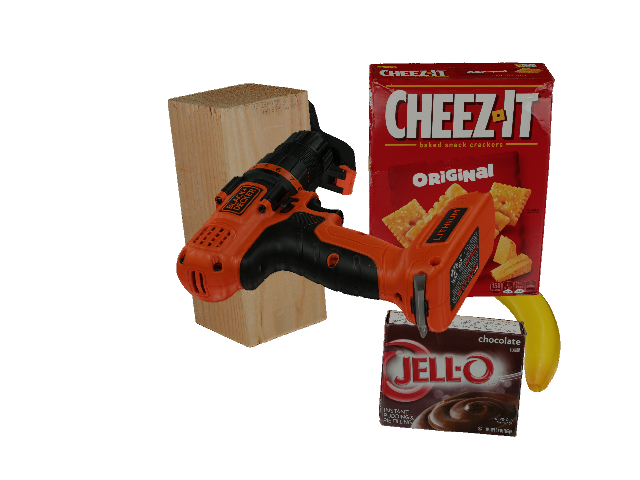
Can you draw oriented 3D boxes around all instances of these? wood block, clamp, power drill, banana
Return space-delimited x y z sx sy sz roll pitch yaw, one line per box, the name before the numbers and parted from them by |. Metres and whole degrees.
wood block | -0.063 -0.026 0.930 0.090 0.206 0.091 -18 22 -35
clamp | -0.028 -0.101 1.133 0.120 0.039 0.172 -15 38 -23
power drill | 0.020 -0.011 0.730 0.188 0.057 0.184 10 41 25
banana | 0.214 0.086 1.135 0.069 0.037 0.198 -28 37 0

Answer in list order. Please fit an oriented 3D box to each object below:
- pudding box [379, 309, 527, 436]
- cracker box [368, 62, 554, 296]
pudding box | 0.106 0.106 0.861 0.113 0.090 0.039 3 19 4
cracker box | 0.126 -0.053 0.993 0.164 0.214 0.072 0 22 1
